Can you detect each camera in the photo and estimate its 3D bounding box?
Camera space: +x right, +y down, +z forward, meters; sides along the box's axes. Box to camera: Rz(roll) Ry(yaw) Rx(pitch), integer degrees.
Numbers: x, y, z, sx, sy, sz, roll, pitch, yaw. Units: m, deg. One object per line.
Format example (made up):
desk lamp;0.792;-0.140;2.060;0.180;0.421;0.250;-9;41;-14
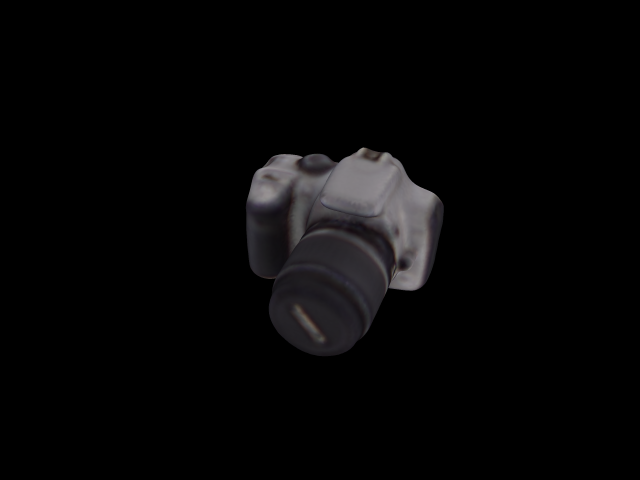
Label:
camera;0.004;0.001;0.400;0.143;0.101;0.137;14;42;17
